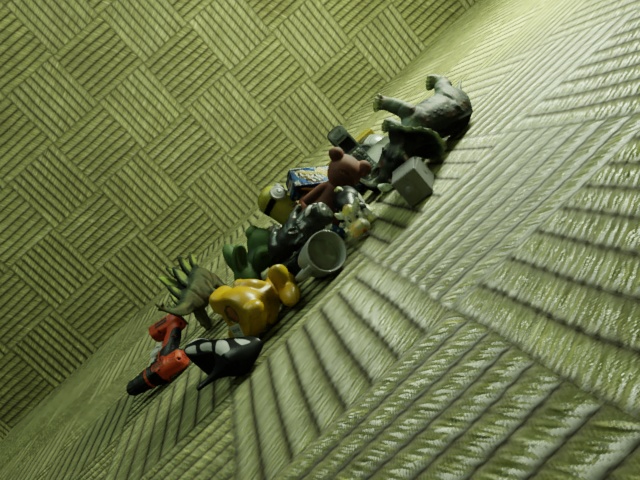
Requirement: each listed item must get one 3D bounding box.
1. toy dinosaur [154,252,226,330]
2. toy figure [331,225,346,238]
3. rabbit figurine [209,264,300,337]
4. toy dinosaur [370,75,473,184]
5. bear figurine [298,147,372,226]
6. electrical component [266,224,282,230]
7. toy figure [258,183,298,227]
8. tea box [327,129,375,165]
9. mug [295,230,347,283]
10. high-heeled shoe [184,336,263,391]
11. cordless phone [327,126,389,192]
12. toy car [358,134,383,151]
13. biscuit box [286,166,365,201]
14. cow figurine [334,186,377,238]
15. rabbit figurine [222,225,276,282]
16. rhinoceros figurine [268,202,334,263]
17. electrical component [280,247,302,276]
[{"bbox_3d":[-0.334,0.139,1.429,0.105,0.198,0.471,-45,11,4],"label":"toy dinosaur"},{"bbox_3d":[-0.002,-0.002,1.221,0.154,0.058,0.064,-24,60,51],"label":"toy figure"},{"bbox_3d":[-0.108,0.105,1.059,0.173,0.122,0.162,-28,-9,-45],"label":"rabbit figurine"},{"bbox_3d":[0.256,-0.269,1.178,0.405,0.192,0.131,-35,-36,-26],"label":"toy dinosaur"},{"bbox_3d":[0.032,-0.125,1.267,0.132,0.120,0.195,-97,29,-68],"label":"bear figurine"},{"bbox_3d":[-0.110,0.000,1.459,0.078,0.102,0.045,-8,36,28],"label":"electrical component"},{"bbox_3d":[-0.082,-0.067,1.391,0.089,0.180,0.082,-43,10,8],"label":"toy figure"},{"bbox_3d":[0.107,-0.229,1.548,0.169,0.098,0.068,-40,13,1],"label":"tea box"},{"bbox_3d":[-0.008,0.044,1.052,0.109,0.081,0.107,-54,4,-21],"label":"mug"},{"bbox_3d":[-0.179,0.202,1.028,0.145,0.086,0.249,-39,17,-2],"label":"high-heeled shoe"},{"bbox_3d":[0.116,-0.220,1.292,0.146,0.184,0.089,-44,8,-6],"label":"cordless phone"},{"bbox_3d":[0.141,-0.225,1.425,0.109,0.103,0.162,-51,13,-31],"label":"toy car"},{"bbox_3d":[0.019,-0.150,1.370,0.203,0.059,0.062,-9,-33,-18],"label":"biscuit box"},{"bbox_3d":[0.067,-0.066,1.126,0.068,0.098,0.167,-34,14,9],"label":"cow figurine"},{"bbox_3d":[-0.163,0.057,1.352,0.121,0.159,0.170,-9,50,51],"label":"rabbit figurine"},{"bbox_3d":[-0.046,-0.021,1.140,0.190,0.073,0.112,-37,14,36],"label":"rhinoceros figurine"},{"bbox_3d":[-0.042,0.052,1.173,0.119,0.047,0.075,-36,15,25],"label":"electrical component"}]
